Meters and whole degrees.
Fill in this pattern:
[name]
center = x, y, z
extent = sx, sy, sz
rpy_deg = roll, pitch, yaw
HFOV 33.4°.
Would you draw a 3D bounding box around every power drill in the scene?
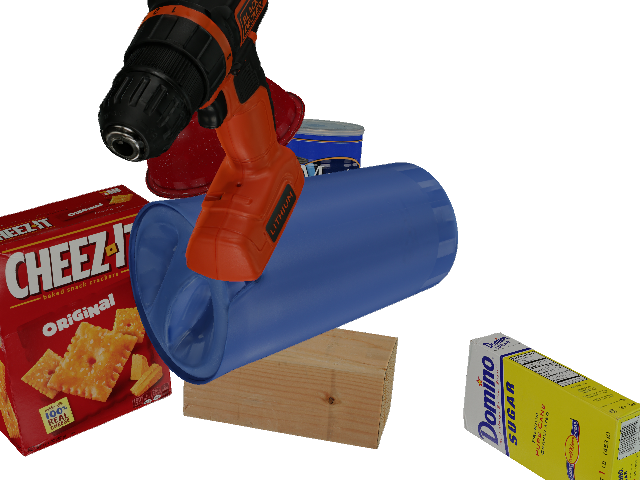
[power drill]
center = -0.060, -0.063, 0.618
extent = 0.057, 0.184, 0.188
rpy_deg = 12, -40, 16

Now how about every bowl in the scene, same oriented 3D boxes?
[bowl]
center = -0.098, -0.108, 0.958
extent = 0.162, 0.055, 0.162
rpy_deg = -20, 32, 13

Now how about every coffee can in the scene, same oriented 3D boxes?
[coffee can]
center = -0.009, -0.056, 1.144
extent = 0.103, 0.140, 0.103
rpy_deg = 4, 12, -1

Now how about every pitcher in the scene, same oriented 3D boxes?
[pitcher]
center = -0.020, 0.014, 0.824
extent = 0.242, 0.145, 0.149
rpy_deg = -15, 41, -36

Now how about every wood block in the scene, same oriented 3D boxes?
[wood block]
center = -0.031, 0.142, 1.113
extent = 0.206, 0.091, 0.090
rpy_deg = 8, 22, 10

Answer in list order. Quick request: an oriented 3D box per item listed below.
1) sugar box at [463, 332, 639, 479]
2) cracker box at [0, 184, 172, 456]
[sugar box]
center = 0.197, 0.154, 0.920
extent = 0.048, 0.093, 0.176
rpy_deg = -11, 21, -35
[cracker box]
center = -0.231, 0.074, 1.005
extent = 0.163, 0.214, 0.072
rpy_deg = -19, 29, -33
